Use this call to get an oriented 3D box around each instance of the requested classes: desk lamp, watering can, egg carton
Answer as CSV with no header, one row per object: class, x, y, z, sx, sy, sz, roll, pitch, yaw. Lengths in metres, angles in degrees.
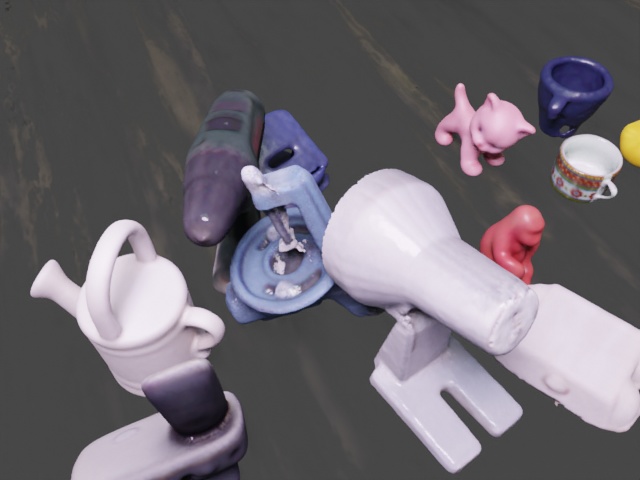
desk lamp,0.101,0.066,0.508,0.118,0.214,0.202,-32,58,-21
watering can,-0.177,0.062,0.528,0.173,0.194,0.101,-7,52,-4
egg carton,0.246,0.112,0.562,0.150,0.069,0.107,32,59,23

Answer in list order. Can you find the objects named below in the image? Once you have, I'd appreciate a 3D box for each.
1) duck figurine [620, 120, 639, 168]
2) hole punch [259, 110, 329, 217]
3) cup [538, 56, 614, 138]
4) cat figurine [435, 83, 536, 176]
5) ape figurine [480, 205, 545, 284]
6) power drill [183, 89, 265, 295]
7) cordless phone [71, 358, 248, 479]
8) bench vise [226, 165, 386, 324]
duck figurine,0.447,-0.150,0.752,0.077,0.086,0.105,30,59,22
hole punch,-0.050,-0.095,0.713,0.100,0.091,0.109,38,61,26
cup,0.326,-0.177,0.769,0.091,0.095,0.118,30,58,22
cat figurine,0.210,-0.150,0.735,0.067,0.118,0.127,-23,55,-16
ape figurine,0.220,-0.001,0.635,0.078,0.092,0.076,-33,58,-22
power drill,-0.088,-0.035,0.593,0.075,0.208,0.229,-1,52,1
cordless phone,-0.137,0.152,0.463,0.148,0.185,0.094,-21,55,-15
bench vise,0.000,-0.006,0.562,0.208,0.220,0.121,-23,55,-16
